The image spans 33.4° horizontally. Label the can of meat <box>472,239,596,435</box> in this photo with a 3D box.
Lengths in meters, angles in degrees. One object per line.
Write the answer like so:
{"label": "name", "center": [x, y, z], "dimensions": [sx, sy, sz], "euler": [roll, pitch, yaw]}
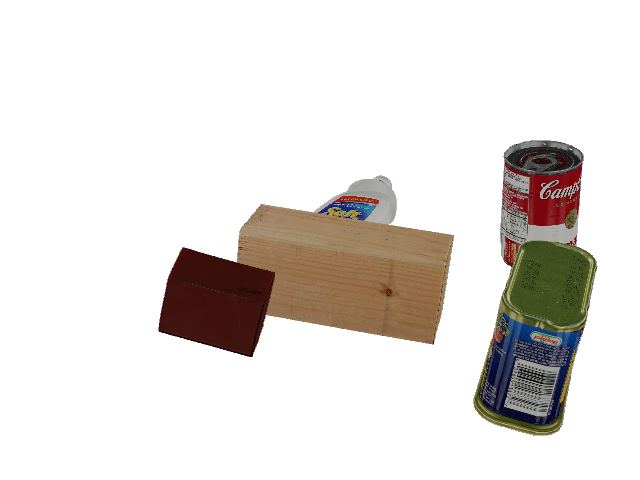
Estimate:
{"label": "can of meat", "center": [0.138, 0.058, 0.681], "dimensions": [0.057, 0.084, 0.102], "euler": [15, 33, 12]}

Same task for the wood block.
{"label": "wood block", "center": [0.024, 0.033, 1.091], "dimensions": [0.206, 0.091, 0.090], "euler": [10, 22, 9]}

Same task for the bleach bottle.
{"label": "bleach bottle", "center": [0.024, -0.014, 1.344], "dimensions": [0.103, 0.068, 0.250], "euler": [11, 35, 22]}

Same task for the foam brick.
{"label": "foam brick", "center": [-0.081, 0.048, 0.829], "dimensions": [0.078, 0.051, 0.053], "euler": [16, 28, 1]}

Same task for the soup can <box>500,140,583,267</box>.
{"label": "soup can", "center": [0.195, -0.029, 0.946], "dimensions": [0.068, 0.102, 0.068], "euler": [-3, 28, 1]}
